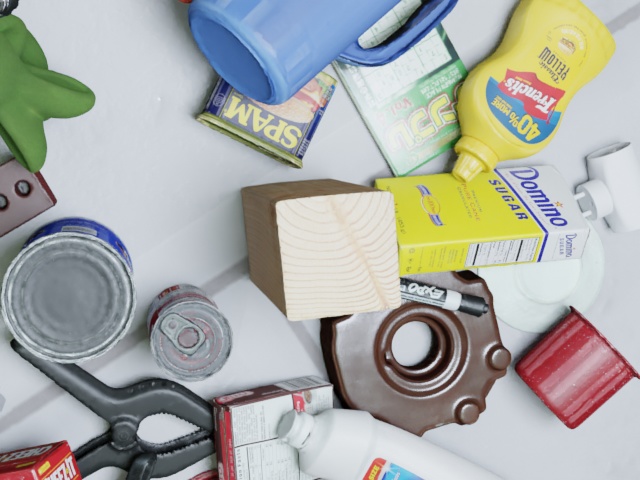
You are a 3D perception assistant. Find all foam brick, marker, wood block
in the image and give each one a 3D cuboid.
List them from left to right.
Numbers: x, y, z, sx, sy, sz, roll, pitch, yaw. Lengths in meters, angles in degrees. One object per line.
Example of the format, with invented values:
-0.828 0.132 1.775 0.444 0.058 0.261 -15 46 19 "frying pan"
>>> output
-0.269 -0.033 0.904 0.078 0.051 0.053 -33 101 -6 "foam brick"
-0.005 0.001 0.880 0.090 0.206 0.091 -6 97 -11 "wood block"
0.092 0.047 0.945 0.121 0.020 0.020 14 93 -10 "marker"

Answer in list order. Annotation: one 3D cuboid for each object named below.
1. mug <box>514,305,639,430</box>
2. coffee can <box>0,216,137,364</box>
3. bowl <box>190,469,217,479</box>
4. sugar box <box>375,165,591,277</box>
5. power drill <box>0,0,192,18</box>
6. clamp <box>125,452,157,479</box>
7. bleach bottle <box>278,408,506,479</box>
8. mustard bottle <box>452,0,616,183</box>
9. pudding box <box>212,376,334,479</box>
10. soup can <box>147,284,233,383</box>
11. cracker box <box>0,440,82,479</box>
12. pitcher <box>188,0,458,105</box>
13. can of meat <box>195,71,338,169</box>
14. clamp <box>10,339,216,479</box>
0.243 0.127 1.008 0.081 0.093 0.117 -43 141 5 "mug"
-0.204 0.037 0.879 0.102 0.140 0.103 -1 96 -11 "coffee can"
-0.077 0.293 0.975 0.162 0.055 0.162 -1 96 -10 "bowl"
0.143 -0.020 0.963 0.176 0.093 0.048 -8 136 -9 "sugar box"
-0.190 -0.228 0.847 0.187 0.184 0.057 0 132 -18 "power drill"
-0.165 0.282 0.938 0.120 0.039 0.172 46 106 15 "clamp"
0.069 0.221 0.959 0.250 0.068 0.103 29 118 -20 "bleach bottle"
0.181 -0.132 0.968 0.096 0.058 0.191 39 82 -18 "mustard bottle"
-0.039 0.178 0.959 0.113 0.039 0.090 -8 99 -32 "pudding box"
-0.114 0.078 0.920 0.068 0.102 0.068 -1 96 -11 "soup can"
-0.261 0.291 0.906 0.164 0.072 0.214 -14 99 16 "cracker box"
0.016 -0.217 0.876 0.149 0.145 0.242 40 73 11 "pitcher"
-0.045 -0.122 0.936 0.102 0.057 0.084 26 88 -13 "can of meat"
-0.182 0.176 0.951 0.209 0.036 0.165 11 103 -15 "clamp"
